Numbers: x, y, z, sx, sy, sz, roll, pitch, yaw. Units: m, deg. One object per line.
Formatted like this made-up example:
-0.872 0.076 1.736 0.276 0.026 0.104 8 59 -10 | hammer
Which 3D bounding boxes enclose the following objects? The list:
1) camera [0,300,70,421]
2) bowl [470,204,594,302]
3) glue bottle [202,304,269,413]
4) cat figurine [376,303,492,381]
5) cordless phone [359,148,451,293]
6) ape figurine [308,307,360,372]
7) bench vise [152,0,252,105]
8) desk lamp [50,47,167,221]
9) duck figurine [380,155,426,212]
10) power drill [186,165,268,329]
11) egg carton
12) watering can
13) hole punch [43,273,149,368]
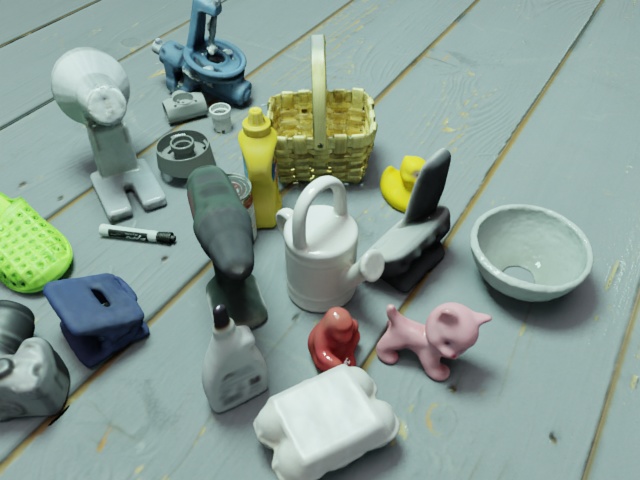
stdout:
-0.382 0.135 0.690 0.143 0.101 0.136 -2 46 -2 | camera
0.291 0.029 0.812 0.167 0.075 0.167 0 46 0 | bowl
-0.101 0.128 0.646 0.078 0.173 0.037 -22 49 -19 | glue bottle
0.138 0.110 0.703 0.127 0.118 0.067 15 48 14 | cat figurine
0.124 -0.032 0.795 0.094 0.185 0.148 28 52 25 | cordless phone
0.021 0.120 0.711 0.076 0.092 0.078 34 55 29 | ape figurine
-0.239 -0.369 1.099 0.207 0.220 0.121 4 46 4 | bench vise
-0.337 -0.178 0.917 0.118 0.214 0.202 -23 50 -21 | desk lamp
0.146 -0.100 0.930 0.078 0.086 0.104 -35 55 -29 | duck figurine
-0.116 0.021 0.727 0.076 0.208 0.229 -15 47 -14 | power drill
0.007 0.207 0.642 0.150 0.069 0.107 -21 49 -20 | egg carton
0.008 0.001 0.756 0.172 0.194 0.101 16 48 15 | watering can
-0.288 0.088 0.742 0.101 0.091 0.108 -32 53 -27 | hole punch
